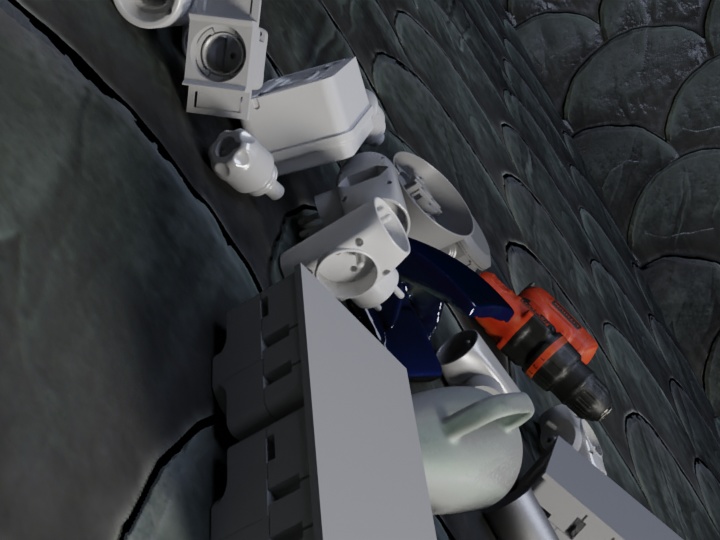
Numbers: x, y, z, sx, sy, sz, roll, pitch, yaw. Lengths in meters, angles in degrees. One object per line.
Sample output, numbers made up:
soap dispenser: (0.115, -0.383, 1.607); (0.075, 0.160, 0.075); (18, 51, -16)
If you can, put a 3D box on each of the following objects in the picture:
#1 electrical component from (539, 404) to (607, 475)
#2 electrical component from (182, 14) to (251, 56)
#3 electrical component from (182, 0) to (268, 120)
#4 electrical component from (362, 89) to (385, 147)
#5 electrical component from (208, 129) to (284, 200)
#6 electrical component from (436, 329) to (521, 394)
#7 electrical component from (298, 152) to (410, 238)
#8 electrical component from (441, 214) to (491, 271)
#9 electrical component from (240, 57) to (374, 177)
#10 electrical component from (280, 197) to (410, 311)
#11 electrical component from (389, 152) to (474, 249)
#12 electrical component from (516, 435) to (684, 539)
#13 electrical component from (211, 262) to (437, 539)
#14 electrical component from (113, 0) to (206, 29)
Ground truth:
electrical component: (0.203, 0.169, 1.057); (0.079, 0.044, 0.077); (39, 27, -49)
electrical component: (-0.097, -0.172, 0.791); (0.079, 0.043, 0.077); (47, 22, -36)
electrical component: (-0.087, -0.142, 0.713); (0.064, 0.042, 0.081); (-47, 145, -79)
electrical component: (0.004, -0.137, 1.010); (0.062, 0.048, 0.048); (44, 23, -58)
electrical component: (-0.071, -0.065, 0.709); (0.061, 0.035, 0.035); (41, 25, -50)
electrical component: (0.101, 0.101, 0.893); (0.077, 0.043, 0.079); (53, 19, -20)
electrical component: (-0.007, -0.043, 0.772); (0.077, 0.079, 0.043); (-101, 169, -59)
electrical component: (0.090, -0.028, 1.055); (0.080, 0.051, 0.080); (51, 20, -26)
electrical component: (-0.037, -0.113, 0.792); (0.113, 0.078, 0.057); (-64, 139, -69)
electrical component: (0.000, 0.000, 0.726); (0.079, 0.077, 0.044); (47, 21, -35)
electrical component: (0.052, -0.060, 0.980); (0.099, 0.064, 0.099); (51, 20, -26)
electrical component: (0.210, 0.231, 0.871); (0.186, 0.060, 0.105); (40, 16, 8)
electrical component: (-0.018, 0.101, 0.544); (0.105, 0.060, 0.186); (47, 22, -35)
electrical component: (-0.131, -0.186, 0.706); (0.055, 0.055, 0.047); (57, 21, -8)
